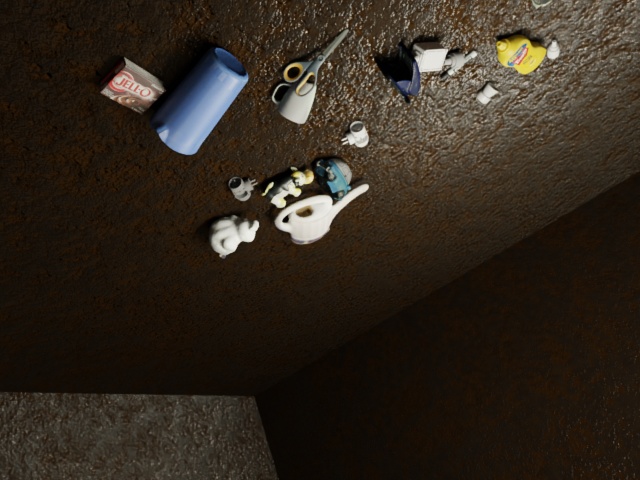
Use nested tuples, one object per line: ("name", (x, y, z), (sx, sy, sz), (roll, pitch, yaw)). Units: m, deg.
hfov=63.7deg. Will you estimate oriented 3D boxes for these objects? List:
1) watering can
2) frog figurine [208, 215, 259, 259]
("watering can", (0.006, -0.092, 1.829), (0.349, 0.106, 0.219), (-17, -29, -13))
("frog figurine", (-0.284, -0.023, 1.686), (0.158, 0.141, 0.121), (-21, -52, 35))
